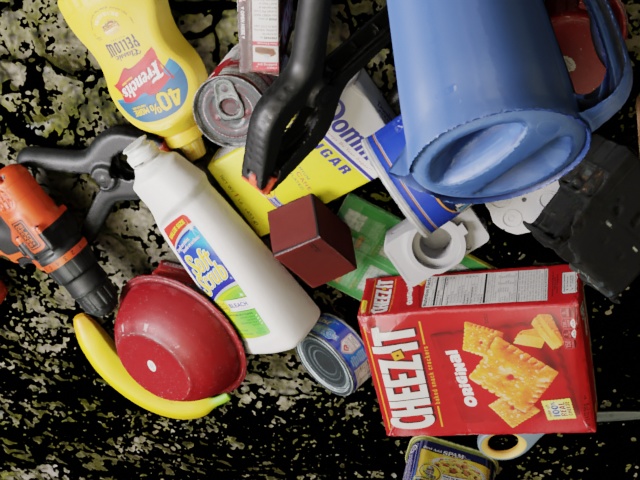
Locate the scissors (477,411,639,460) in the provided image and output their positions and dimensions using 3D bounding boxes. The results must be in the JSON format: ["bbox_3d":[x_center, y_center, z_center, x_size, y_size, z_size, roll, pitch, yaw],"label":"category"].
[{"bbox_3d":[0.251,0.203,1.132,0.202,0.016,0.096,7,123,10],"label":"scissors"}]

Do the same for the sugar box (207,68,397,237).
[{"bbox_3d":[-0.009,-0.080,1.012,0.176,0.048,0.093,-26,113,28],"label":"sugar box"}]

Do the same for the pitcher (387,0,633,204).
[{"bbox_3d":[0.124,-0.162,0.812,0.149,0.243,0.145,0,154,-17],"label":"pitcher"}]

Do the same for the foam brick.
[{"bbox_3d":[-0.007,0.001,1.017,0.053,0.051,0.078,-23,145,19],"label":"foam brick"}]

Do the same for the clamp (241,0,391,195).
[{"bbox_3d":[-0.010,-0.134,0.887,0.036,0.164,0.210,39,101,26],"label":"clamp"}]

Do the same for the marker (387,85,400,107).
[{"bbox_3d":[0.104,-0.160,0.952,0.020,0.020,0.121,41,121,-11],"label":"marker"}]

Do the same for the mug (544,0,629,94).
[{"bbox_3d":[0.212,-0.172,0.880,0.093,0.081,0.117,17,123,4],"label":"mug"}]

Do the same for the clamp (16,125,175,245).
[{"bbox_3d":[-0.223,-0.074,1.076,0.172,0.039,0.120,-32,114,25],"label":"clamp"}]

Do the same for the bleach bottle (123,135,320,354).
[{"bbox_3d":[-0.108,0.003,1.052,0.103,0.068,0.250,-10,124,51],"label":"bleach bottle"}]

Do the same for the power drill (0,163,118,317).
[{"bbox_3d":[-0.318,0.023,1.127,0.188,0.057,0.184,-23,108,35],"label":"power drill"}]

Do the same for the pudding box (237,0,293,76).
[{"bbox_3d":[-0.045,-0.203,0.910,0.039,0.113,0.090,3,121,6],"label":"pudding box"}]

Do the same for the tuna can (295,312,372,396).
[{"bbox_3d":[0.014,0.119,1.108,0.086,0.033,0.086,35,147,26],"label":"tuna can"}]

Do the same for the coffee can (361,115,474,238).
[{"bbox_3d":[0.121,-0.082,0.916,0.140,0.103,0.102,-34,108,10],"label":"coffee can"}]

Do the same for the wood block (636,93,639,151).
[{"bbox_3d":[0.310,-0.083,0.833,0.091,0.206,0.090,28,123,-3],"label":"wood block"}]

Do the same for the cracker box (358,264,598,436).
[{"bbox_3d":[0.158,0.114,1.054,0.214,0.072,0.164,-5,122,16],"label":"cracker box"}]

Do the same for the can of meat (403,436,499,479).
[{"bbox_3d":[0.138,0.268,1.158,0.102,0.084,0.057,16,123,5],"label":"can of meat"}]

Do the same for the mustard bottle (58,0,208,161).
[{"bbox_3d":[-0.158,-0.160,0.997,0.096,0.058,0.191,-16,115,24],"label":"mustard bottle"}]

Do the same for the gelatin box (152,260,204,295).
[{"bbox_3d":[-0.143,0.070,1.146,0.073,0.030,0.089,13,123,8],"label":"gelatin box"}]

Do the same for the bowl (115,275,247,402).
[{"bbox_3d":[-0.158,0.115,1.108,0.162,0.055,0.162,20,135,22],"label":"bowl"}]

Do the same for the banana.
[{"bbox_3d":[-0.199,0.153,1.209,0.197,0.037,0.070,28,102,-5],"label":"banana"}]

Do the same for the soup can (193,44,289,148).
[{"bbox_3d":[-0.067,-0.135,0.961,0.068,0.102,0.068,6,121,11],"label":"soup can"}]
